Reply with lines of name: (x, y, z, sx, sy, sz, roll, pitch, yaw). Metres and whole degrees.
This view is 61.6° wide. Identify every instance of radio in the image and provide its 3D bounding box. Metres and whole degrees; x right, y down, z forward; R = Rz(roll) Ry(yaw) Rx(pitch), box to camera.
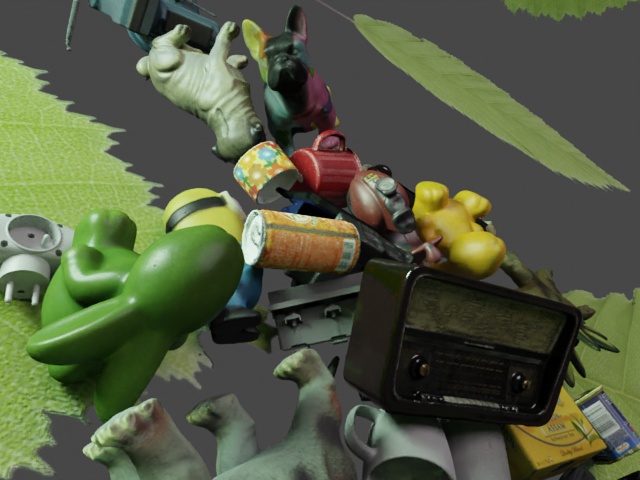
radio: (0.141, 0.103, 0.522, 0.229, 0.131, 0.073, 15, 0, -26)

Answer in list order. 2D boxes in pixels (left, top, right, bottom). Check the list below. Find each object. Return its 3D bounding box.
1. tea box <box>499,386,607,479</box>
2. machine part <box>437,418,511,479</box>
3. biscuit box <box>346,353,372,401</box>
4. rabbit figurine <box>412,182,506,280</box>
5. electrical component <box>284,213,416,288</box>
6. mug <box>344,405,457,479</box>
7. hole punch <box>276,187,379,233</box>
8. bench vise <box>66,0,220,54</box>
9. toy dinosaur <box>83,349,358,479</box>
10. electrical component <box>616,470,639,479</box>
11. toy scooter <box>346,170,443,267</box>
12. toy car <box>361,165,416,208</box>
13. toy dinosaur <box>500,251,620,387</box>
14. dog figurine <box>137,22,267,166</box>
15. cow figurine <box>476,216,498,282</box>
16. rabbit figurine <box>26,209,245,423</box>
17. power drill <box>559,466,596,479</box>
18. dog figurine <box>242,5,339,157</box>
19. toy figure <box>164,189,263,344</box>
tea box: (0.253, 0.232, 0.646, 0.169, 0.068, 0.098, 5, 43, -40)
machine part: (0.145, 0.251, 0.506, 0.079, 0.079, 0.243, 31, 33, -12)
biscuit box: (0.130, 0.150, 0.633, 0.202, 0.062, 0.059, 14, 38, -34)
rabbit figurine: (0.197, 0.008, 0.793, 0.122, 0.162, 0.173, 20, 14, -29)
electrical component: (0.028, 0.039, 0.618, 0.134, 0.115, 0.058, 27, 18, -17)
mug: (0.072, 0.195, 0.514, 0.109, 0.080, 0.107, 28, 20, -2)
hole punch: (-0.001, -0.002, 0.691, 0.142, 0.092, 0.116, 26, 1, -16)
bench vise: (-0.280, -0.355, 0.827, 0.223, 0.128, 0.241, -3, 29, -35)
toy dinosaur: (-0.044, 0.191, 0.369, 0.404, 0.131, 0.192, -4, 64, -54)
electrical component: (0.375, 0.318, 0.651, 0.048, 0.075, 0.119, 47, 38, 9)
toy scooter: (0.108, -0.015, 0.723, 0.075, 0.135, 0.183, -30, 97, -13)
toy car: (0.142, -0.060, 0.920, 0.202, 0.056, 0.073, 32, 39, -7)
toy dinosaur: (0.319, 0.113, 0.790, 0.471, 0.105, 0.199, 8, 31, -42)
dog figurine: (-0.167, -0.190, 0.760, 0.121, 0.172, 0.190, 50, 30, -70)
cow figurine: (0.265, -0.008, 0.935, 0.068, 0.098, 0.167, 25, 34, -9)
rabbit figurine: (-0.135, 0.039, 0.390, 0.121, 0.170, 0.159, 51, 42, -20)
power drill: (0.285, 0.349, 0.519, 0.232, 0.086, 0.207, -6, 56, -46)
dog figurine: (-0.042, -0.240, 0.806, 0.109, 0.218, 0.192, -11, 40, 6)
toy figure: (-0.108, 0.019, 0.549, 0.089, 0.082, 0.180, 13, 42, -34)
